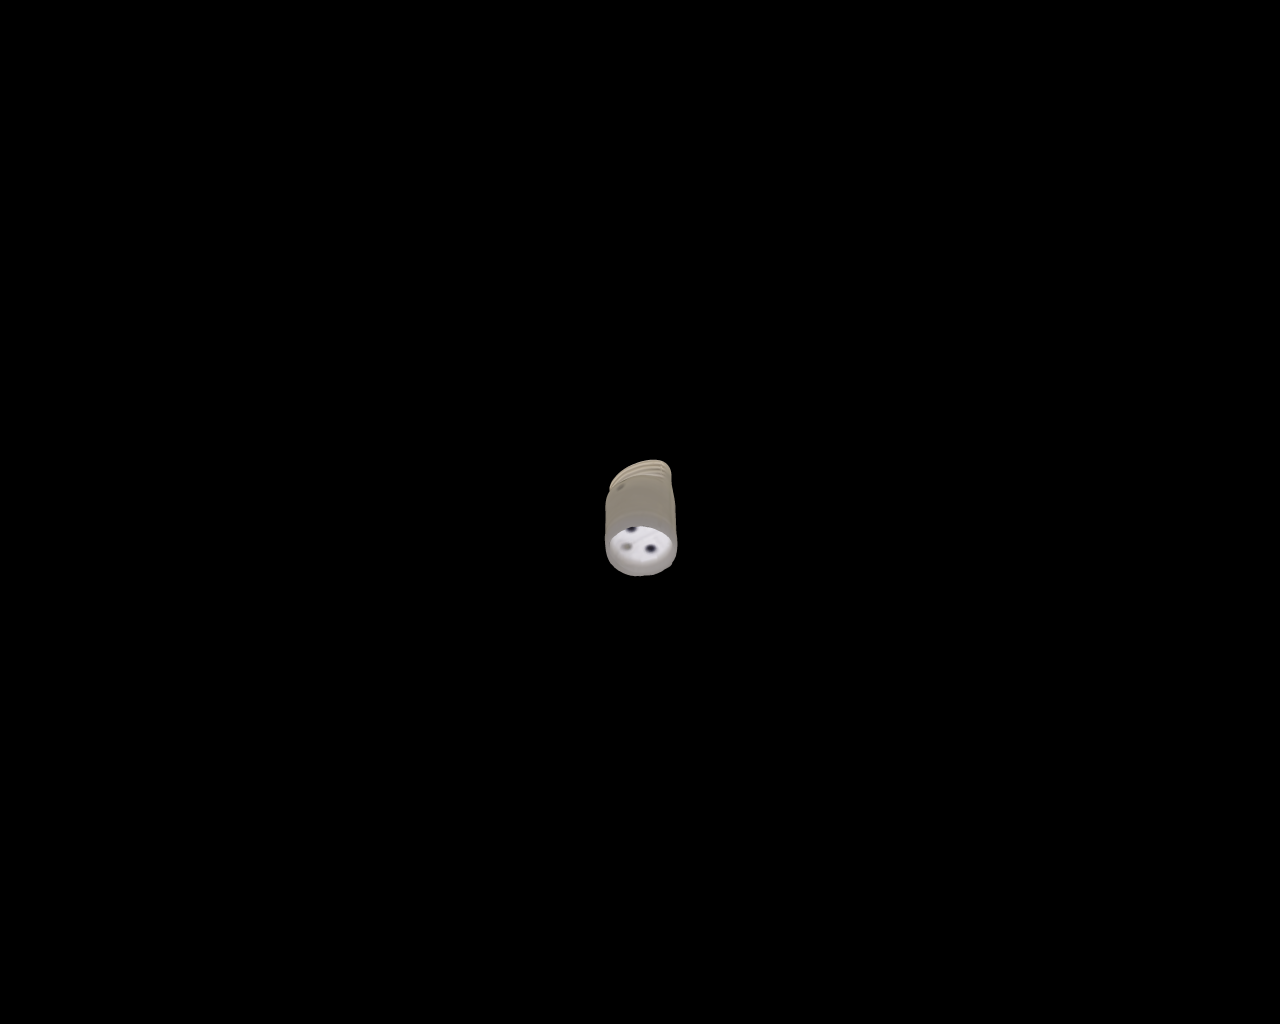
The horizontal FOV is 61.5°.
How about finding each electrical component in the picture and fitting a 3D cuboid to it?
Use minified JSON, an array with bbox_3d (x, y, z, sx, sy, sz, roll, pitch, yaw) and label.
[{"bbox_3d":[0.001,-0.003,0.650,0.043,0.043,0.081,0,40,0],"label":"electrical component"}]
